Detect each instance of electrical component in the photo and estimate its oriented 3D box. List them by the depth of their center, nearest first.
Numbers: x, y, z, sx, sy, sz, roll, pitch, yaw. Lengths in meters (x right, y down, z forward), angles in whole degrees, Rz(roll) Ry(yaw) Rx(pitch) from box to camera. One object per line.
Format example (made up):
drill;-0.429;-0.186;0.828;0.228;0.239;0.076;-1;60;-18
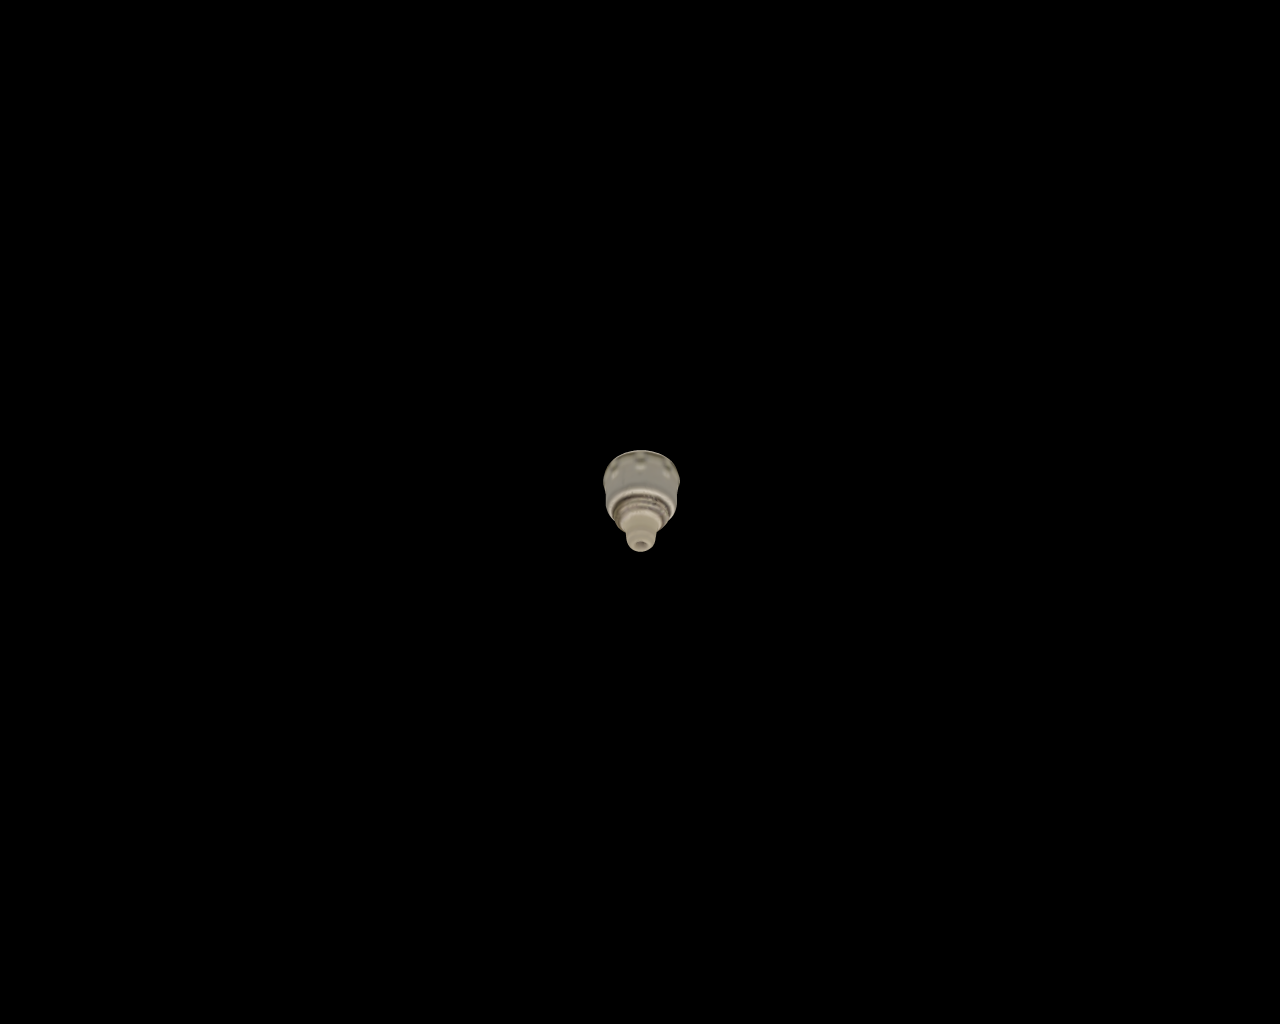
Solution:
electrical component;0.001;-0.003;0.650;0.048;0.062;0.048;0;-40;0
